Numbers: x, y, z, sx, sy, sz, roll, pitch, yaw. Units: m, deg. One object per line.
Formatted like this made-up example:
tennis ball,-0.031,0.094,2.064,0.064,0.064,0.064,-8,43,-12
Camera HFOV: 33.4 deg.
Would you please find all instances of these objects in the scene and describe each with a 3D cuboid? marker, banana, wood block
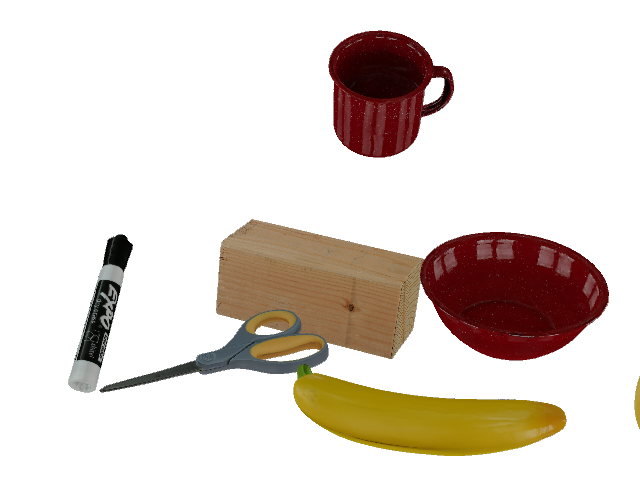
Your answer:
marker,-0.152,0.048,0.744,0.020,0.121,0.020,6,-34,4
banana,0.058,0.112,0.708,0.198,0.037,0.069,8,33,25
wood block,-0.002,0.051,1.177,0.206,0.091,0.090,13,23,17

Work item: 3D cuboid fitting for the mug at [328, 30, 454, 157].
mug,0.065,-0.133,0.978,0.117,0.093,0.081,-10,-37,-8

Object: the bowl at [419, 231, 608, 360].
bowl,0.165,0.056,0.933,0.162,0.055,0.162,1,32,-1

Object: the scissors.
scissors,-0.094,0.098,0.958,0.201,0.016,0.096,-5,29,-5

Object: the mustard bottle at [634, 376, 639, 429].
mustard bottle,0.223,0.100,0.572,0.096,0.058,0.191,-5,36,-1
